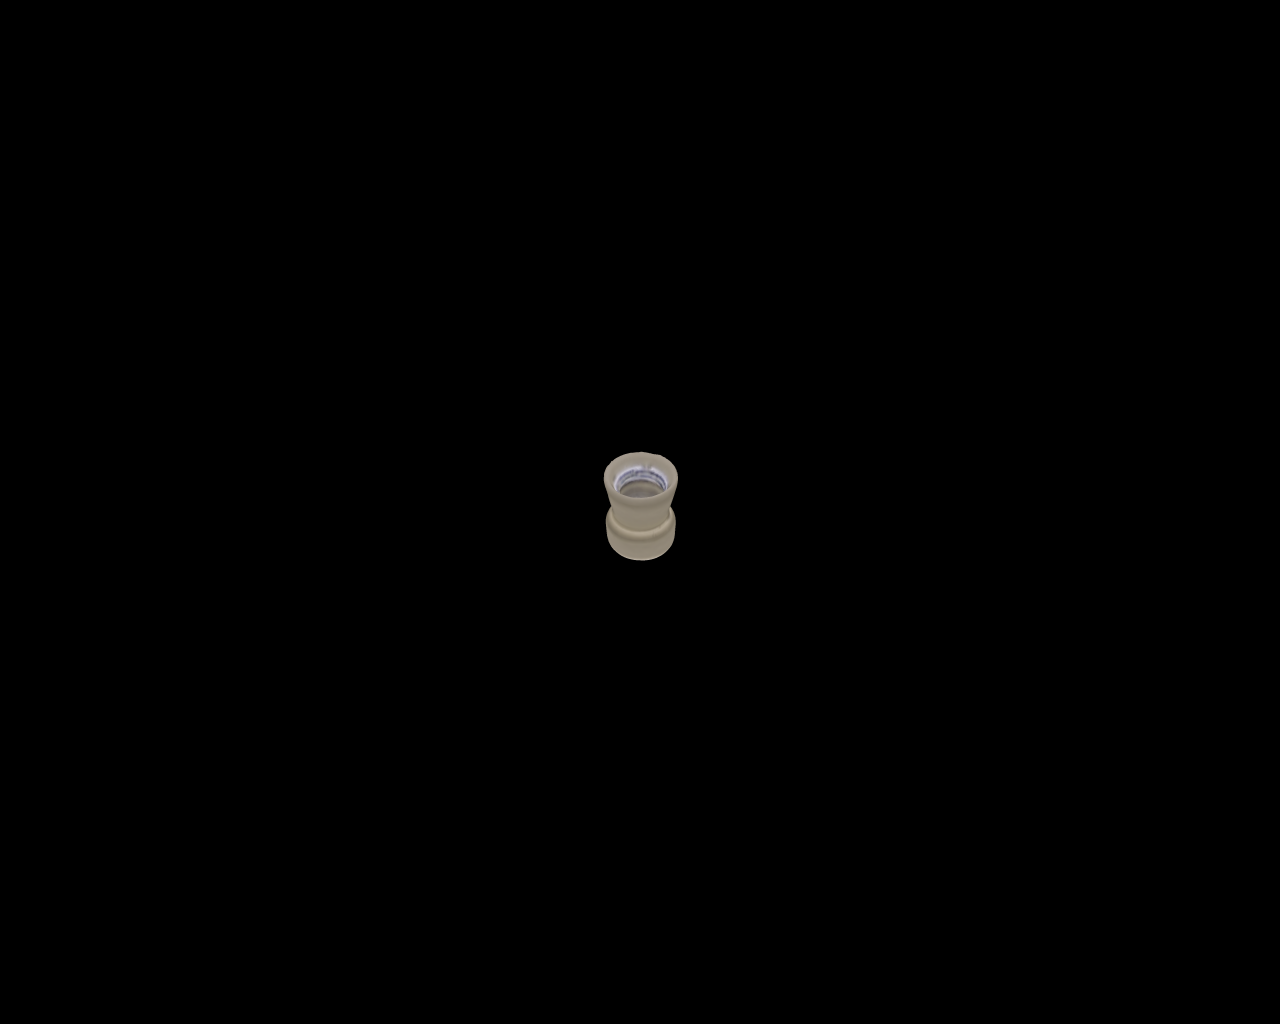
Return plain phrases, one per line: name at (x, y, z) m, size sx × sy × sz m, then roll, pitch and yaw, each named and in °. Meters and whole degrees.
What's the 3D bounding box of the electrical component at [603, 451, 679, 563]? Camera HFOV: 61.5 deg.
electrical component at (0.001, -0.003, 0.650) m, size 0.045 × 0.055 × 0.045 m, roll 0°, pitch 44°, yaw 0°
